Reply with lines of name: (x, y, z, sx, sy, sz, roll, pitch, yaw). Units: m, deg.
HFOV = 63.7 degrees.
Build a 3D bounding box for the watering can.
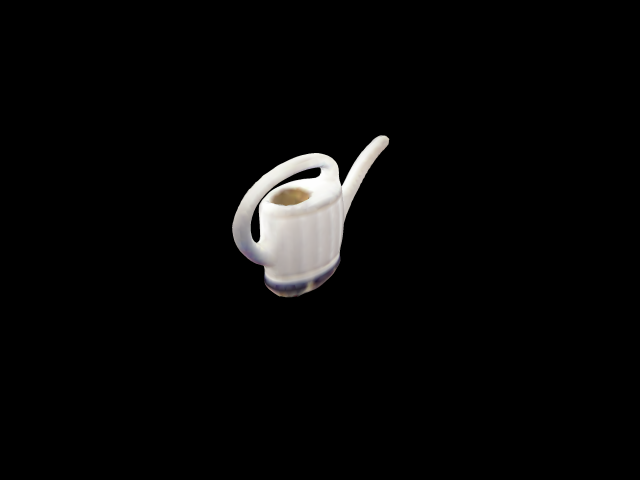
watering can: (0.003, -0.043, 0.850, 0.105, 0.220, 0.352, 25, 38, 38)
